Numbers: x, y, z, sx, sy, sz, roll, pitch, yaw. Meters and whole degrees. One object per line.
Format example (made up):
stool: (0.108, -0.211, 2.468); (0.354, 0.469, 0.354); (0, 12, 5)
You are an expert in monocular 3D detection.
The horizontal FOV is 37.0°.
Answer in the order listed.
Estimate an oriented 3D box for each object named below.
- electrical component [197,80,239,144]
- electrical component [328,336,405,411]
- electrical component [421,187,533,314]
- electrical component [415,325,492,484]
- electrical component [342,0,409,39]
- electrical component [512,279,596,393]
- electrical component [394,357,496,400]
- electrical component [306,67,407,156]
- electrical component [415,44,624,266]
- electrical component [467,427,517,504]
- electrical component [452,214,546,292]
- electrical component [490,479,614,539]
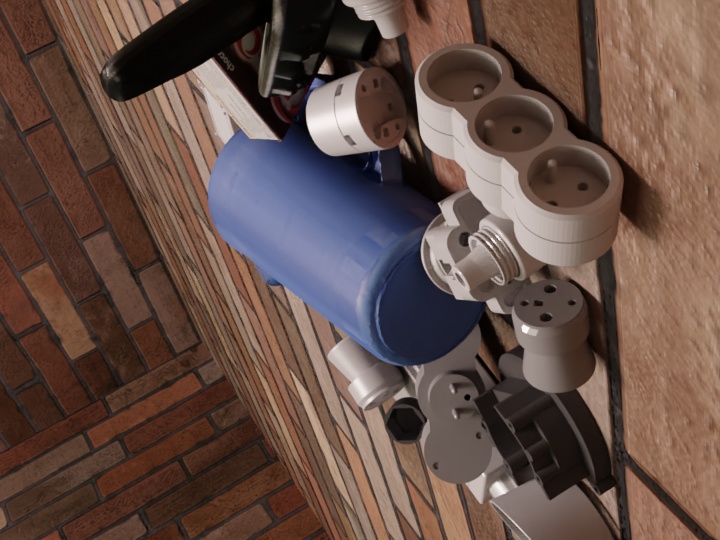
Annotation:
electrical component: (-0.111, -0.152, 1.060); (0.061, 0.061, 0.096); (52, 164, 34)
electrical component: (0.006, 0.083, 0.894); (0.055, 0.045, 0.045); (56, 166, 18)
electrical component: (0.072, -0.012, 0.675); (0.078, 0.058, 0.057); (63, 164, -9)
electrical component: (0.069, 0.094, 0.811); (0.073, 0.052, 0.138); (-84, -12, -85)
electrical component: (0.009, -0.164, 0.623); (0.048, 0.048, 0.062); (42, 164, 54)
electrical component: (0.116, 0.039, 0.643); (0.045, 0.045, 0.055); (46, 160, 48)
electrical component: (0.067, 0.098, 0.926); (0.108, 0.056, 0.108); (54, 165, 28)
electrical component: (-0.003, -0.105, 0.729); (0.047, 0.055, 0.055); (-8, 116, 39)
electrical component: (0.081, -0.052, 0.565); (0.138, 0.052, 0.073); (51, 164, 33)
electrical component: (0.122, 0.174, 0.901); (0.076, 0.047, 0.065); (53, 164, 28)
electrical component: (0.082, -0.012, 0.620); (0.043, 0.062, 0.043); (53, 170, 14)
electrical component: (0.150, 0.204, 0.820); (0.099, 0.064, 0.099); (56, 166, 22)
